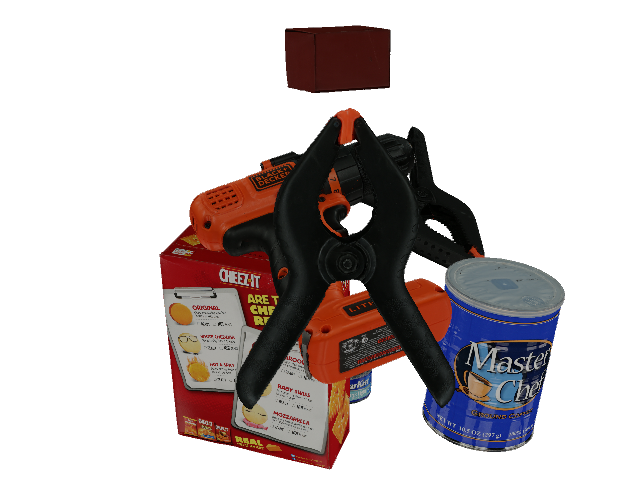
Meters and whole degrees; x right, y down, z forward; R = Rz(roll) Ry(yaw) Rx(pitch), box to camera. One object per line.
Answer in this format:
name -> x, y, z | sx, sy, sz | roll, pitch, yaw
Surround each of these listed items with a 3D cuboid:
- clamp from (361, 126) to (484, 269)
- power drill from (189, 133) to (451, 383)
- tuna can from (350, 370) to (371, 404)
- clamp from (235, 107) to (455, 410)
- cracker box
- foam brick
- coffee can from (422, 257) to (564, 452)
clamp -> 0.094, -0.039, 1.157 | 0.164, 0.210, 0.036 | -15, -36, -29
power drill -> 0.018, 0.004, 0.774 | 0.184, 0.057, 0.188 | -21, 47, -14
tuna can -> 0.015, 0.155, 1.203 | 0.086, 0.034, 0.086 | 1, 14, -1
clamp -> 0.004, 0.017, 0.582 | 0.120, 0.171, 0.039 | -9, 5, -6
cracker box -> -0.057, 0.101, 1.010 | 0.164, 0.214, 0.072 | 10, 32, 17
foam brick -> 0.015, -0.156, 0.918 | 0.078, 0.051, 0.053 | -8, 18, -28
coffee can -> 0.151, 0.099, 0.942 | 0.103, 0.140, 0.103 | 6, 24, -3
